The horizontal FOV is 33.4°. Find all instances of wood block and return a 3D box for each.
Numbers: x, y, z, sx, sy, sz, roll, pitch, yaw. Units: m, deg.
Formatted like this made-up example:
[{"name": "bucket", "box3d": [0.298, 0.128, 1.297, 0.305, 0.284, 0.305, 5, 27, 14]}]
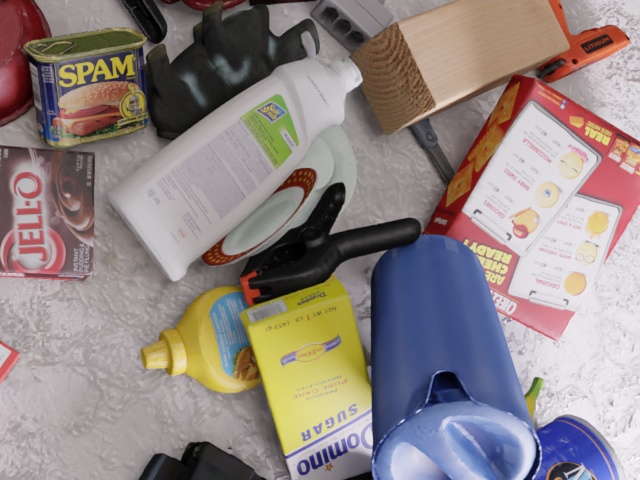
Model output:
[{"name": "wood block", "box3d": [0.142, -0.190, 1.083, 0.205, 0.090, 0.091, -27, 90, -35]}]

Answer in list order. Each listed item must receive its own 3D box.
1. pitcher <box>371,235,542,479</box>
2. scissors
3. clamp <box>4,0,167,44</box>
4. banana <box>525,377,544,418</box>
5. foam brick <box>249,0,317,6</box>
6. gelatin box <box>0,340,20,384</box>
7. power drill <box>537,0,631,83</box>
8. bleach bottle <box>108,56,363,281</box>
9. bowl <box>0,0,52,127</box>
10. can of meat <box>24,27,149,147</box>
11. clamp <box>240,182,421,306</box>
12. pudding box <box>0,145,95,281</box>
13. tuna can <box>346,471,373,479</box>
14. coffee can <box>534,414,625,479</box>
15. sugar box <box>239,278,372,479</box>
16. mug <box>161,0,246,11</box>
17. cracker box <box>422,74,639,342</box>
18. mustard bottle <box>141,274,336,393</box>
[{"name": "pitcher", "box3d": [0.105, 0.114, 0.928, 0.145, 0.149, 0.243, 28, 32, -20]}, {"name": "scissors", "box3d": [0.118, -0.124, 1.115, 0.201, 0.016, 0.096, 46, 65, -8]}, {"name": "clamp", "box3d": [-0.225, -0.286, 0.975, 0.164, 0.036, 0.210, 2, 70, -43]}, {"name": "banana", "box3d": [0.138, 0.181, 1.038, 0.197, 0.037, 0.069, -7, 92, -32]}, {"name": "foam brick", "box3d": [-0.032, -0.269, 1.063, 0.078, 0.053, 0.051, -10, 83, -23]}, {"name": "gelatin box", "box3d": [-0.306, 0.101, 0.880, 0.089, 0.030, 0.073, 36, 69, -12]}, {"name": "power drill", "box3d": [0.268, -0.283, 1.192, 0.184, 0.057, 0.187, -27, 87, -22]}, {"name": "bleach bottle", "box3d": [-0.063, -0.077, 0.964, 0.250, 0.068, 0.102, -37, 108, -11]}, {"name": "bowl", "box3d": [-0.308, -0.178, 0.926, 0.161, 0.055, 0.162, 5, 77, -22]}, {"name": "can of meat", "box3d": [-0.203, -0.135, 0.940, 0.101, 0.058, 0.084, -16, 121, -28]}, {"name": "clamp", "box3d": [-0.006, 0.001, 0.978, 0.171, 0.120, 0.039, -24, 121, -21]}, {"name": "pudding box", "box3d": [-0.244, -0.023, 0.928, 0.089, 0.039, 0.113, 3, 77, -22]}, {"name": "tuna can", "box3d": [0.032, 0.234, 0.963, 0.086, 0.086, 0.034, -25, 91, -25]}, {"name": "coffee can", "box3d": [0.206, 0.243, 1.025, 0.140, 0.103, 0.103, -23, 88, -25]}, {"name": "sugar box", "box3d": [-0.002, 0.131, 0.937, 0.093, 0.048, 0.176, -18, 110, -6]}, {"name": "mug", "box3d": [-0.113, -0.271, 1.011, 0.093, 0.117, 0.081, 25, 35, -58]}, {"name": "cracker box", "box3d": [0.214, -0.032, 1.062, 0.164, 0.072, 0.214, 27, 97, -15]}, {"name": "mustard bottle", "box3d": [-0.068, 0.087, 0.967, 0.191, 0.058, 0.096, -11, 83, -25]}]
